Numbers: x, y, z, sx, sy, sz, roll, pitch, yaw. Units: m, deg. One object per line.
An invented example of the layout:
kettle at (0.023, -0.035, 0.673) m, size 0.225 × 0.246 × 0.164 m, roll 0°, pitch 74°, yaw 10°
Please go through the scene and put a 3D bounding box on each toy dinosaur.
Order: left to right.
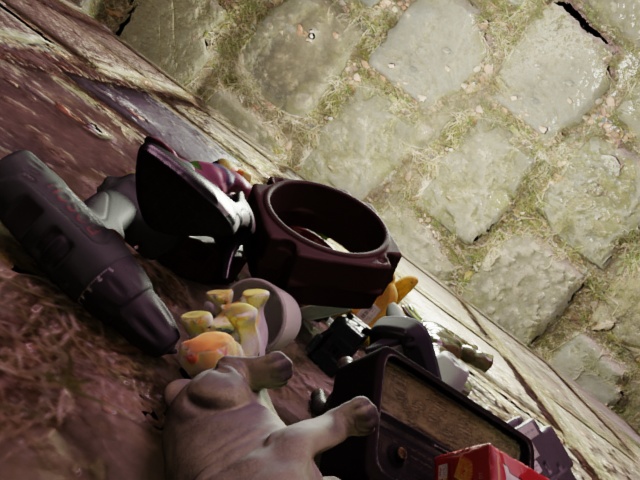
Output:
toy dinosaur at (0.223, 0.215, 1.046) m, size 0.199 × 0.105 × 0.471 m, roll 32°, pitch 0°, yaw 8°

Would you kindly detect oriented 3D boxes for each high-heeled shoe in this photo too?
high-heeled shoe at (-0.126, -0.058, 0.595) m, size 0.248 × 0.086 × 0.145 m, roll 76°, pitch 11°, yaw -55°

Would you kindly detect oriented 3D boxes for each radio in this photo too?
radio at (0.112, 0.218, 0.530) m, size 0.229 × 0.073 × 0.131 m, roll 34°, pitch 47°, yaw -19°

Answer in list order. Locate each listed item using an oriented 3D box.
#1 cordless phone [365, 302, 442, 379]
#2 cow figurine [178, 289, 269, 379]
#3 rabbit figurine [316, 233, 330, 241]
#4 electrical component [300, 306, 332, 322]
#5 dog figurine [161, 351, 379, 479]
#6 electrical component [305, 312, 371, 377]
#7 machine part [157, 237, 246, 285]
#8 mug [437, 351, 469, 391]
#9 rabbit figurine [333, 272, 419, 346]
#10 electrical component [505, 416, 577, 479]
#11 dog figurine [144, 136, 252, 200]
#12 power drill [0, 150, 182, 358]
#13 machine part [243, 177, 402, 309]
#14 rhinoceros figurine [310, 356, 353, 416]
cordless phone at (0.117, 0.170, 0.775) m, size 0.184 × 0.089 × 0.146 m, roll -67°, pitch 143°, yaw -82°
cow figurine at (-0.088, 0.107, 0.496) m, size 0.068 × 0.098 × 0.167 m, roll -3°, pitch 10°, yaw 5°
rabbit figurine at (-0.015, -0.007, 0.990) m, size 0.159 × 0.170 × 0.121 m, roll 41°, pitch 10°, yaw 17°
electrical component at (-0.021, 0.106, 0.891) m, size 0.094 × 0.021 × 0.063 m, roll 29°, pitch 13°, yaw -39°
dog figurine at (-0.066, 0.159, 0.315) m, size 0.173 × 0.121 × 0.190 m, roll 7°, pitch 17°, yaw 23°
electrical component at (0.024, 0.142, 0.731) m, size 0.048 × 0.075 × 0.119 m, roll 39°, pitch 6°, yaw 13°
machine part at (-0.182, -0.008, 0.749) m, size 0.179 × 0.056 × 0.179 m, roll 36°, pitch 8°, yaw -6°
mug at (0.178, 0.222, 0.813) m, size 0.081 × 0.107 × 0.109 m, roll 44°, pitch 14°, yaw 26°
rabbit figurine at (0.099, 0.113, 0.991) m, size 0.122 × 0.162 × 0.173 m, roll 30°, pitch -13°, yaw 28°
electrical component at (0.264, 0.292, 0.670) m, size 0.115 × 0.058 × 0.134 m, roll -4°, pitch 59°, yaw -41°
dog figurine at (-0.218, -0.101, 0.909) m, size 0.219 × 0.108 × 0.192 m, roll 27°, pitch 15°, yaw -38°
power drill at (-0.209, 0.006, 0.550) m, size 0.232 × 0.086 × 0.207 m, roll 44°, pitch 16°, yaw -6°
machine part at (-0.002, -0.002, 0.751) m, size 0.201 × 0.087 × 0.201 m, roll 7°, pitch 34°, yaw -23°
rhinoceros figurine at (0.077, 0.206, 0.624) m, size 0.190 × 0.073 × 0.112 m, roll 30°, pitch 11°, yaw -35°
